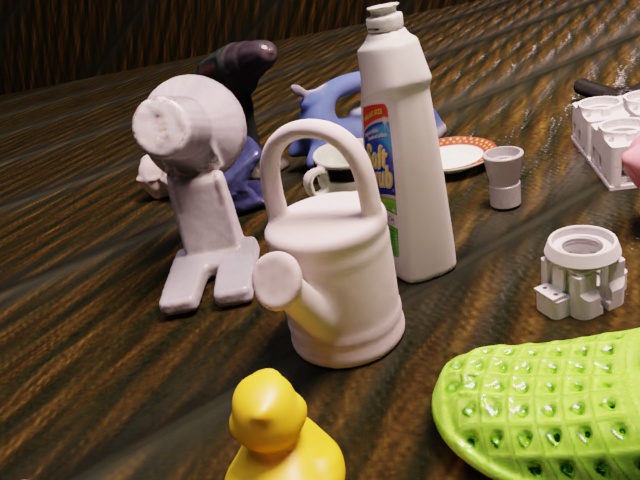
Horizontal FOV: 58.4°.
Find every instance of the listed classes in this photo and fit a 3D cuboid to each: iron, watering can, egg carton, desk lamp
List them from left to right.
[{"bbox_3d":[-0.221,-0.123,0.939,0.107,0.069,0.150,1,30,25],"label":"egg carton"},{"bbox_3d":[-0.133,-0.064,0.622,0.118,0.214,0.203,-12,27,2],"label":"desk lamp"},{"bbox_3d":[0.006,0.002,0.455,0.101,0.194,0.173,-10,27,6],"label":"watering can"},{"bbox_3d":[0.076,-0.196,0.873,0.259,0.142,0.118,-21,28,-16],"label":"iron"}]

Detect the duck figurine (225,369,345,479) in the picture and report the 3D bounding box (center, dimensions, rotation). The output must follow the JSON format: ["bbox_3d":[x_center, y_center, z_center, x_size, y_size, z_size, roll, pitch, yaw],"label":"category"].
[{"bbox_3d":[-0.028,0.125,0.350,0.077,0.086,0.104,-14,26,-2],"label":"duck figurine"}]

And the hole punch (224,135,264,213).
[{"bbox_3d":[-0.125,-0.089,0.807,0.101,0.091,0.108,-20,27,-14],"label":"hole punch"}]

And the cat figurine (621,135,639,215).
[{"bbox_3d":[0.341,-0.066,0.528,0.127,0.118,0.067,-5,27,14],"label":"cat figurine"}]

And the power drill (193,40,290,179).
[{"bbox_3d":[-0.117,-0.208,0.904,0.076,0.209,0.228,-30,31,-30],"label":"power drill"}]
